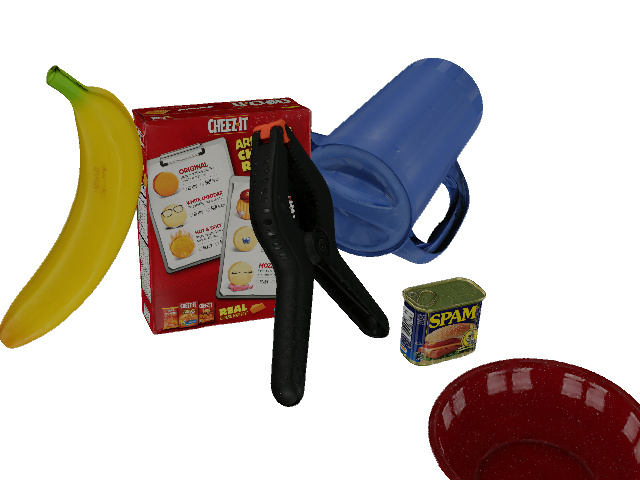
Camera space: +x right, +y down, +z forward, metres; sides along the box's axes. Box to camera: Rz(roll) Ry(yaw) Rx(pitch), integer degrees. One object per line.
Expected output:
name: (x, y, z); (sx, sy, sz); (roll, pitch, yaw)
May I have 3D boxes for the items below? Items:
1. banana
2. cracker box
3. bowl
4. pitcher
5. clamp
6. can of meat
banana: (-0.149, -0.015, 0.655); (0.069, 0.198, 0.037); (7, 29, -21)
cracker box: (-0.096, -0.026, 1.048); (0.164, 0.214, 0.072); (-7, 21, -20)
bowl: (0.157, 0.157, 0.767); (0.162, 0.055, 0.162); (-1, 35, 1)
pitcher: (0.091, -0.092, 1.145); (0.145, 0.149, 0.242); (10, 38, 28)
clamp: (-0.007, 0.009, 0.841); (0.036, 0.210, 0.164); (-11, 2, 31)
can of meat: (0.149, 0.101, 1.319); (0.101, 0.084, 0.057); (-10, 30, -25)
